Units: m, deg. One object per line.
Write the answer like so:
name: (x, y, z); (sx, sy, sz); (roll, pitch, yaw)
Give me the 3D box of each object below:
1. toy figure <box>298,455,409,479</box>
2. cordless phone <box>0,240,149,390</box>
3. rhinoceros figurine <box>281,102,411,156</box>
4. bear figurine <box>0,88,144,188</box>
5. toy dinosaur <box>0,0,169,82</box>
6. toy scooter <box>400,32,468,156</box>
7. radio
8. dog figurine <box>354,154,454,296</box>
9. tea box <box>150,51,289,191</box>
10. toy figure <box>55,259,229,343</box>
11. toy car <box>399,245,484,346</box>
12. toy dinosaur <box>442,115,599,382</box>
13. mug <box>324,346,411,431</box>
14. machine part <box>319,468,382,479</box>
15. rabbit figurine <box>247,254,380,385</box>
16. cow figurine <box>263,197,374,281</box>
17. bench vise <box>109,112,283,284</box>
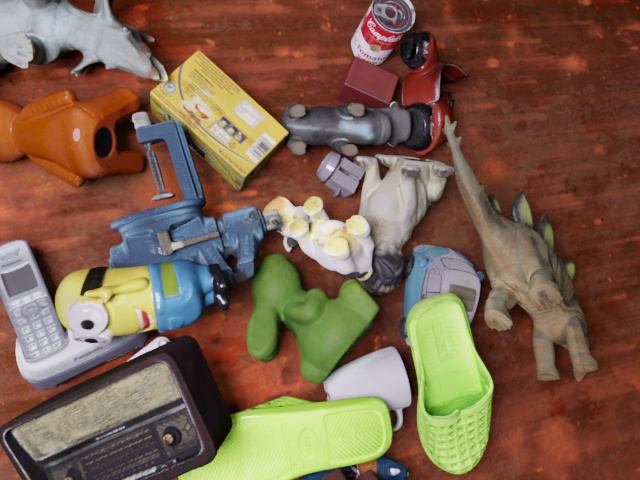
toy figure: (0.041, 0.316, 0.705); (0.154, 0.064, 0.058); (-13, 73, -16)
cordless phone: (-0.305, 0.072, 0.652); (0.147, 0.088, 0.184); (-25, 82, -18)
rhinoceros figurine: (0.038, -0.162, 0.780); (0.190, 0.112, 0.073); (-1, 103, 0)
bear figurine: (-0.343, -0.134, 0.678); (0.196, 0.132, 0.120); (8, 113, 15)
toy dinosaur: (-0.400, -0.251, 0.663); (0.405, 0.192, 0.131); (-4, 103, -1)
toy scooter: (0.180, -0.226, 0.840); (0.135, 0.075, 0.183); (-11, 103, -44)
radio: (-0.221, 0.211, 0.596); (0.230, 0.073, 0.131); (-26, 93, 12)
dog figurine: (0.116, -0.024, 0.792); (0.172, 0.121, 0.190); (-9, 111, -40)
tea box: (-0.141, -0.164, 0.748); (0.169, 0.068, 0.098); (43, 71, -2)
toy figure: (-0.197, 0.065, 0.604); (0.180, 0.089, 0.082); (-11, 113, -22)
toy car: (0.177, 0.080, 0.770); (0.109, 0.103, 0.161); (16, 74, -11)
toy dinosaur: (0.288, 0.040, 0.761); (0.470, 0.105, 0.198); (52, 35, -26)
mug: (0.063, 0.208, 0.729); (0.107, 0.081, 0.109); (-11, 86, -6)
machine part: (0.027, 0.394, 0.641); (0.201, 0.087, 0.201); (-35, 109, -7)
rabbit figurine: (-0.030, 0.100, 0.721); (0.170, 0.121, 0.159); (39, 77, 14)
cow figurine: (-0.001, -0.004, 0.738); (0.168, 0.098, 0.068); (26, 67, 36)
bench vise: (-0.169, -0.051, 0.680); (0.224, 0.129, 0.240); (-17, 91, 2)
